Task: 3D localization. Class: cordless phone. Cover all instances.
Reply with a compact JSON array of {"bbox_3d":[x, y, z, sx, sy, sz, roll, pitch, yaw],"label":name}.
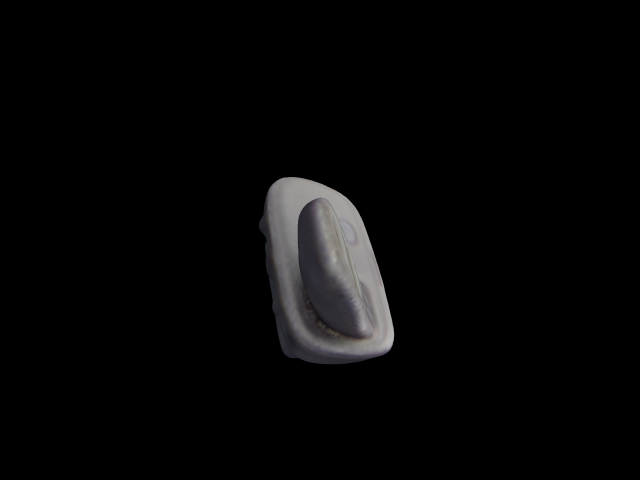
[{"bbox_3d":[0.004,0.001,0.400,0.094,0.185,0.147,-14,64,-6],"label":"cordless phone"}]
